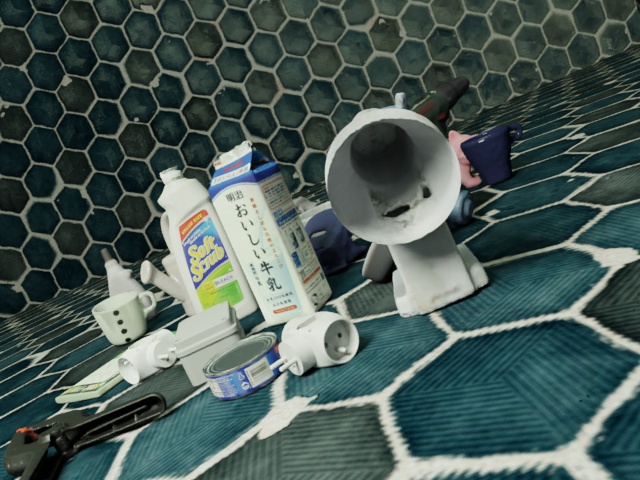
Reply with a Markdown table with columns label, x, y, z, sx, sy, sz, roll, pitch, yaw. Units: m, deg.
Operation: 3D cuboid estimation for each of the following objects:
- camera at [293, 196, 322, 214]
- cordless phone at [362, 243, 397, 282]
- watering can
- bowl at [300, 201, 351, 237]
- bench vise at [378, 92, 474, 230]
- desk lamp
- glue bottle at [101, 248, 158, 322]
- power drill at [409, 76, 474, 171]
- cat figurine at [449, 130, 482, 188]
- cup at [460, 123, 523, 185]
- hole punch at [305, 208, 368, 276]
| label | x | y | z | sx | sy | sz | roll | pitch | yaw |
| --- | --- | --- | --- | --- | --- | --- | --- | --- | --- |
| camera | -0.067 | -0.032 | 1.298 | 0.142 | 0.101 | 0.137 | -18 | 11 | 31 |
| cordless phone | 0.086 | -0.049 | 0.764 | 0.094 | 0.185 | 0.148 | -18 | 11 | 27 |
| watering can | -0.241 | 0.037 | 1.047 | 0.100 | 0.194 | 0.173 | -18 | 11 | 29 |
| bowl | 0.027 | -0.037 | 1.181 | 0.167 | 0.075 | 0.167 | -23 | 9 | 4 |
| bench vise | 0.113 | -0.103 | 0.892 | 0.207 | 0.220 | 0.122 | -19 | 11 | 27 |
| desk lamp | 0.085 | -0.033 | 0.588 | 0.118 | 0.214 | 0.203 | -22 | 10 | 8 |
| glue bottle | -0.405 | 0.096 | 1.177 | 0.078 | 0.173 | 0.037 | -23 | 10 | 0 |
| power drill | 0.274 | -0.240 | 1.302 | 0.230 | 0.208 | 0.075 | -26 | 10 | -16 |
| cat figurine | 0.268 | -0.158 | 1.138 | 0.127 | 0.118 | 0.067 | -21 | 10 | 14 |
| cup | 0.328 | -0.157 | 1.058 | 0.118 | 0.095 | 0.091 | -23 | 9 | -1 |
| hole punch | 0.009 | 0.003 | 0.946 | 0.108 | 0.091 | 0.101 | -14 | 13 | 44 |
